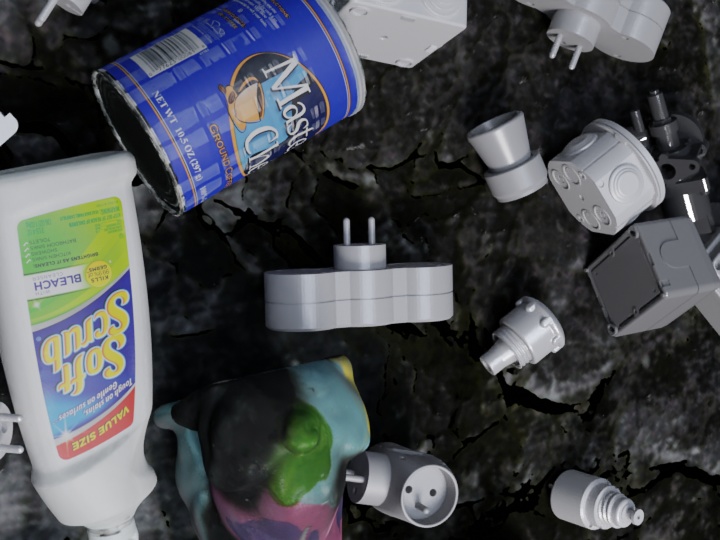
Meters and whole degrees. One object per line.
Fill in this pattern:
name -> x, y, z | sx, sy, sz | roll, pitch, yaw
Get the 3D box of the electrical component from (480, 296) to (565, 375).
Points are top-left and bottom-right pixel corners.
electrical component -> 0.119, 0.054, 0.809 | 0.062, 0.048, 0.048 | -37, 107, -9

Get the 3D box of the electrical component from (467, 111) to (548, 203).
electrical component -> 0.110, -0.083, 0.794 | 0.045, 0.045, 0.055 | -30, 105, -18

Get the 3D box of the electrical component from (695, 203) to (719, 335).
electrical component -> 0.316, 0.006, 0.880 | 0.078, 0.057, 0.113 | -48, 109, -13

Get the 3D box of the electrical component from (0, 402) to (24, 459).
electrical component -> -0.238, 0.096, 0.648 | 0.079, 0.044, 0.077 | 1, 94, 17

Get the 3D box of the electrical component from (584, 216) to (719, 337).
electrical component -> 0.223, 0.008, 0.826 | 0.061, 0.096, 0.061 | -9, 68, -22

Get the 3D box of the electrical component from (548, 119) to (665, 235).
electrical component -> 0.185, -0.069, 0.809 | 0.051, 0.080, 0.080 | -38, 107, -11

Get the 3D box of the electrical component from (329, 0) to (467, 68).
electrical component -> 0.017, -0.177, 0.720 | 0.100, 0.100, 0.048 | 7, 78, -23

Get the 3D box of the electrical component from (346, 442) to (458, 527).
electrical component -> 0.017, 0.147, 0.754 | 0.079, 0.077, 0.043 | 12, 88, -22

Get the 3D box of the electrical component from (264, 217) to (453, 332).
electrical component -> 0.000, 0.000, 0.750 | 0.138, 0.052, 0.073 | -3, 95, -23

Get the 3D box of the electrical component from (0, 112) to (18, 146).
electrical component -> -0.254, -0.072, 0.636 | 0.089, 0.056, 0.050 | -46, 109, -14

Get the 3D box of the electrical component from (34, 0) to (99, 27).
electrical component -> -0.174, -0.179, 0.647 | 0.047, 0.083, 0.075 | 33, 81, -21

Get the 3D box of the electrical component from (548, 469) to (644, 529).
electrical component -> 0.183, 0.180, 0.829 | 0.040, 0.078, 0.040 | -5, 98, -37

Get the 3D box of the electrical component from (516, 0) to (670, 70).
electrical component -> 0.164, -0.188, 0.805 | 0.138, 0.052, 0.073 | 24, 84, -22
